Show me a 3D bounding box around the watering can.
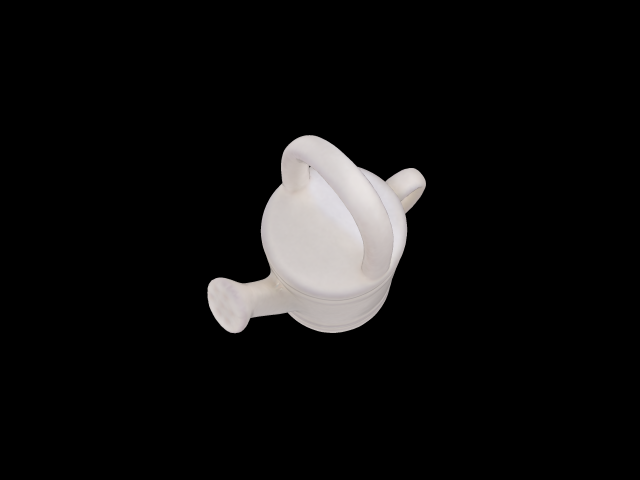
[{"bbox_3d":[0.005,0.003,0.399,0.100,0.194,0.173,29,72,11],"label":"watering can"}]
